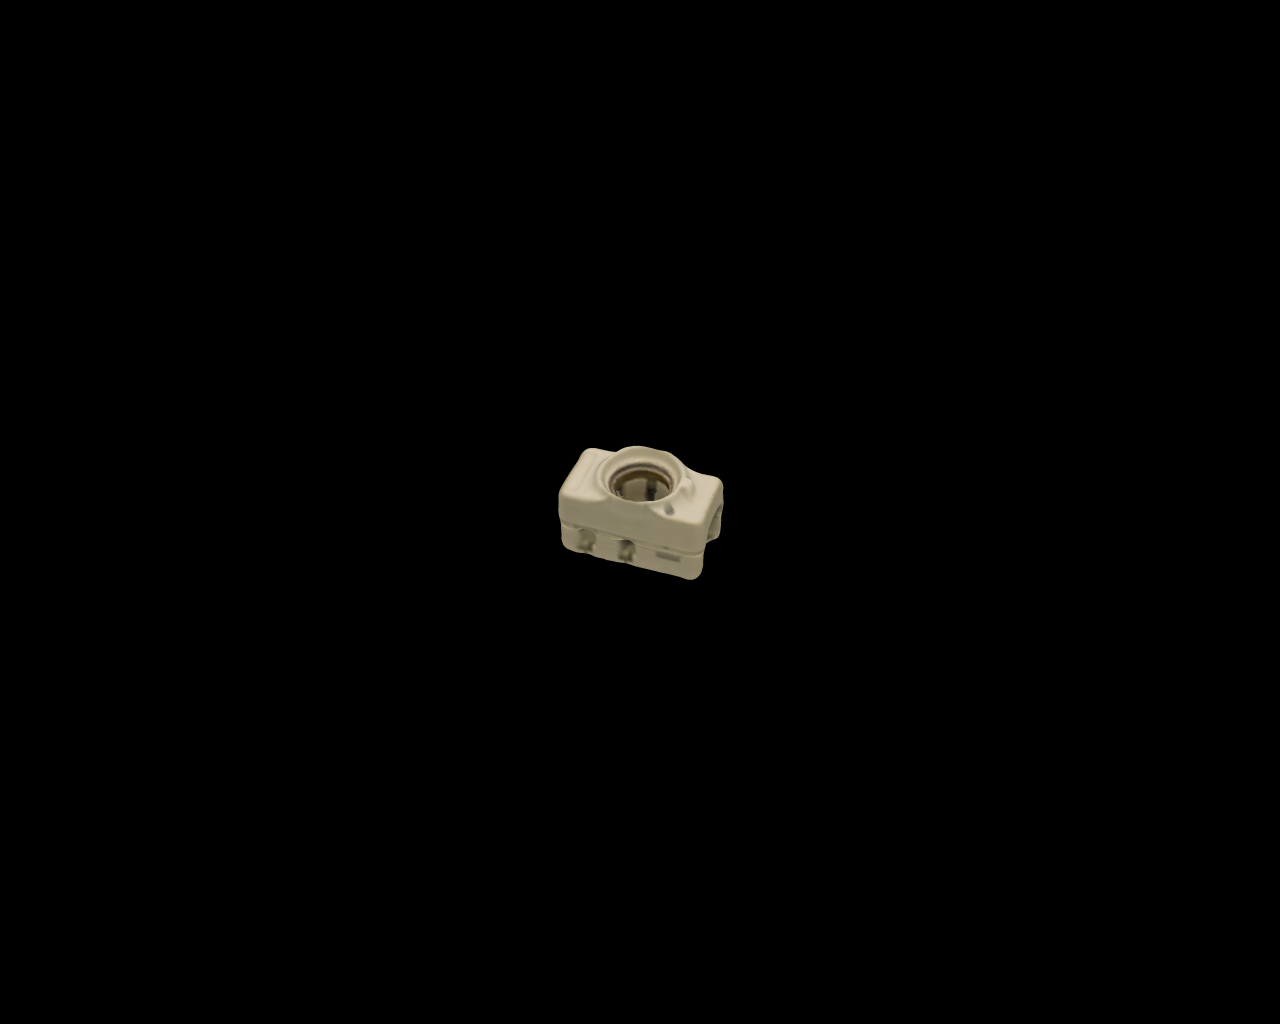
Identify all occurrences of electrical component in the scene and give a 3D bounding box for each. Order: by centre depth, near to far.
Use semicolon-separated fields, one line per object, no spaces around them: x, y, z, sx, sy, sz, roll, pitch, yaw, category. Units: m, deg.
0.001;-0.003;0.650;0.089;0.055;0.050;14;44;15;electrical component
